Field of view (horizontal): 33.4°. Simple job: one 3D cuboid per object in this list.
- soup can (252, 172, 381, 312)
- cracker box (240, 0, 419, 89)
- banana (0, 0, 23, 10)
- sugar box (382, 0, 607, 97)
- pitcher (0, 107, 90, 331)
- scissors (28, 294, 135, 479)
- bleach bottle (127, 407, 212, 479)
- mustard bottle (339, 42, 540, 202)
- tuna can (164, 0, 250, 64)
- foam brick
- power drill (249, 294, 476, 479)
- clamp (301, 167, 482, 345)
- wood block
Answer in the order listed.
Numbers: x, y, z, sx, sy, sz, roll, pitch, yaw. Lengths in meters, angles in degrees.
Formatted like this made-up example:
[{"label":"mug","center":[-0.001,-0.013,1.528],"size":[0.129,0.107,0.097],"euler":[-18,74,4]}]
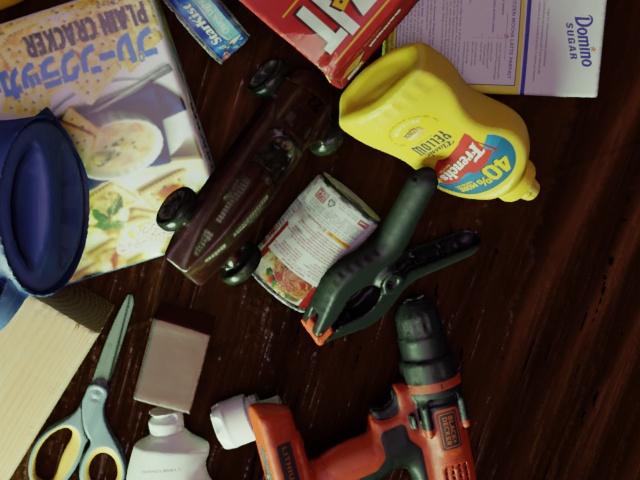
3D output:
[{"label":"soup can","center":[-0.006,0.001,0.902],"size":[0.068,0.068,0.102],"euler":[39,98,-9]},{"label":"cracker box","center":[-0.013,-0.249,0.821],"size":[0.214,0.072,0.164],"euler":[42,99,5]},{"label":"banana","center":[-0.225,-0.247,0.861],"size":[0.070,0.037,0.198],"euler":[40,98,10]},{"label":"sugar box","center":[0.141,-0.167,0.878],"size":[0.176,0.048,0.093],"euler":[2,104,-4]},{"label":"pitcher","center":[-0.310,-0.017,0.804],"size":[0.243,0.149,0.145],"euler":[1,110,15]},{"label":"scissors","center":[-0.187,0.153,0.960],"size":[0.096,0.016,0.202],"euler":[35,100,-10]},{"label":"bleach bottle","center":[-0.116,0.272,0.965],"size":[0.102,0.068,0.251],"euler":[-6,100,-1]},{"label":"mustard bottle","center":[0.113,-0.081,0.870],"size":[0.191,0.058,0.096],"euler":[29,136,-33]},{"label":"tuna can","center":[-0.095,-0.184,0.850],"size":[0.034,0.086,0.086],"euler":[-40,101,5]},{"label":"foam brick","center":[-0.126,0.102,0.931],"size":[0.051,0.053,0.078],"euler":[15,103,-4]},{"label":"power drill","center":[0.038,0.154,0.924],"size":[0.187,0.057,0.184],"euler":[-14,96,-12]},{"label":"clamp","center":[0.052,0.016,0.884],"size":[0.171,0.039,0.120],"euler":[-37,133,-7]},{"label":"wood block","center":[-0.272,0.128,0.915],"size":[0.090,0.090,0.206],"euler":[32,100,-9]}]
